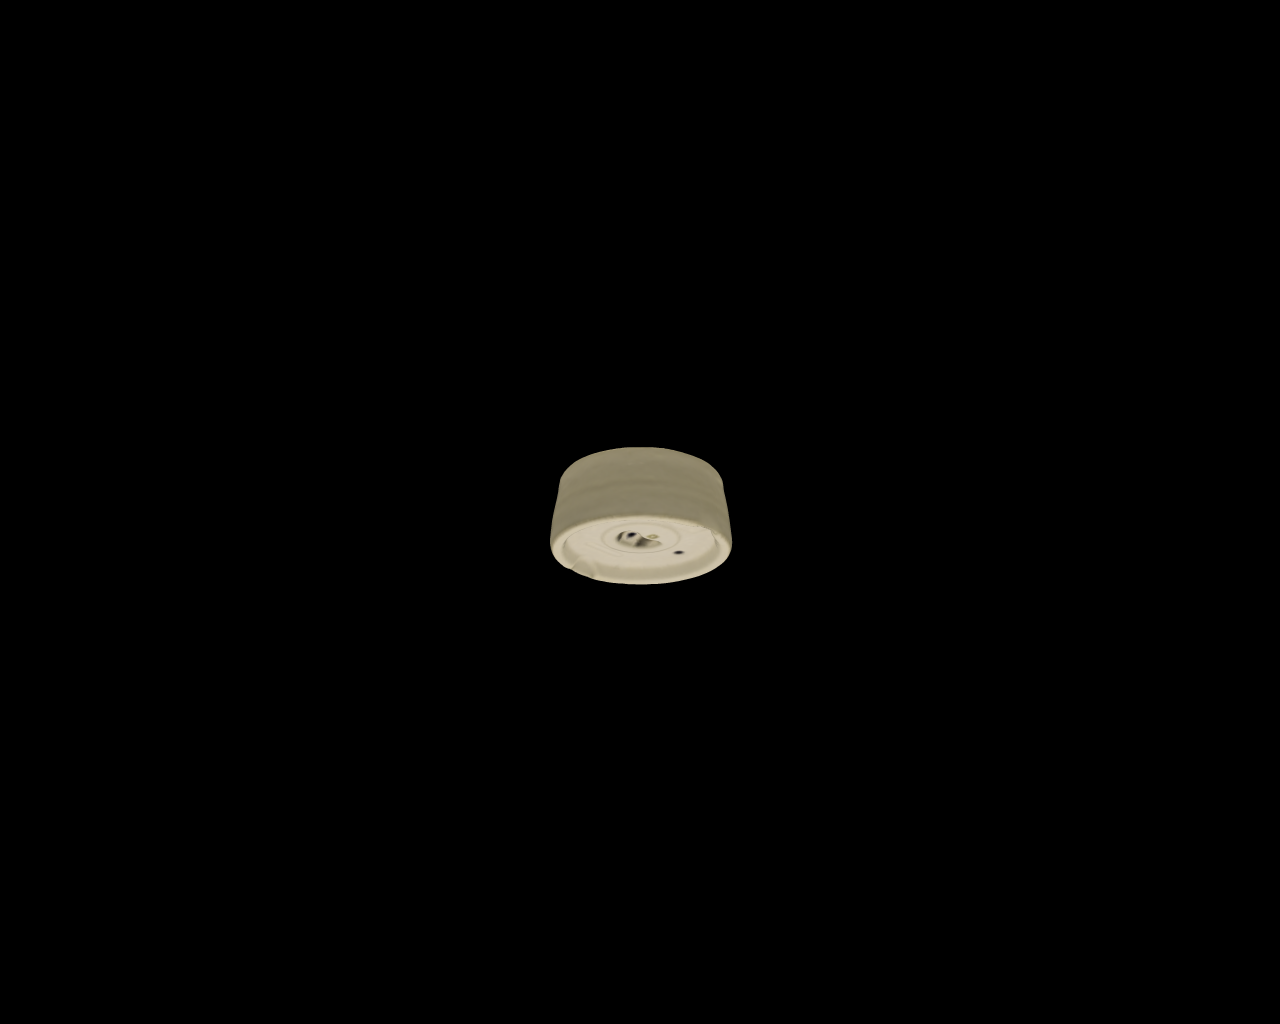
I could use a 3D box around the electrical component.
[{"bbox_3d":[0.001,-0.003,0.650,0.108,0.060,0.108,0,-24,0],"label":"electrical component"}]
